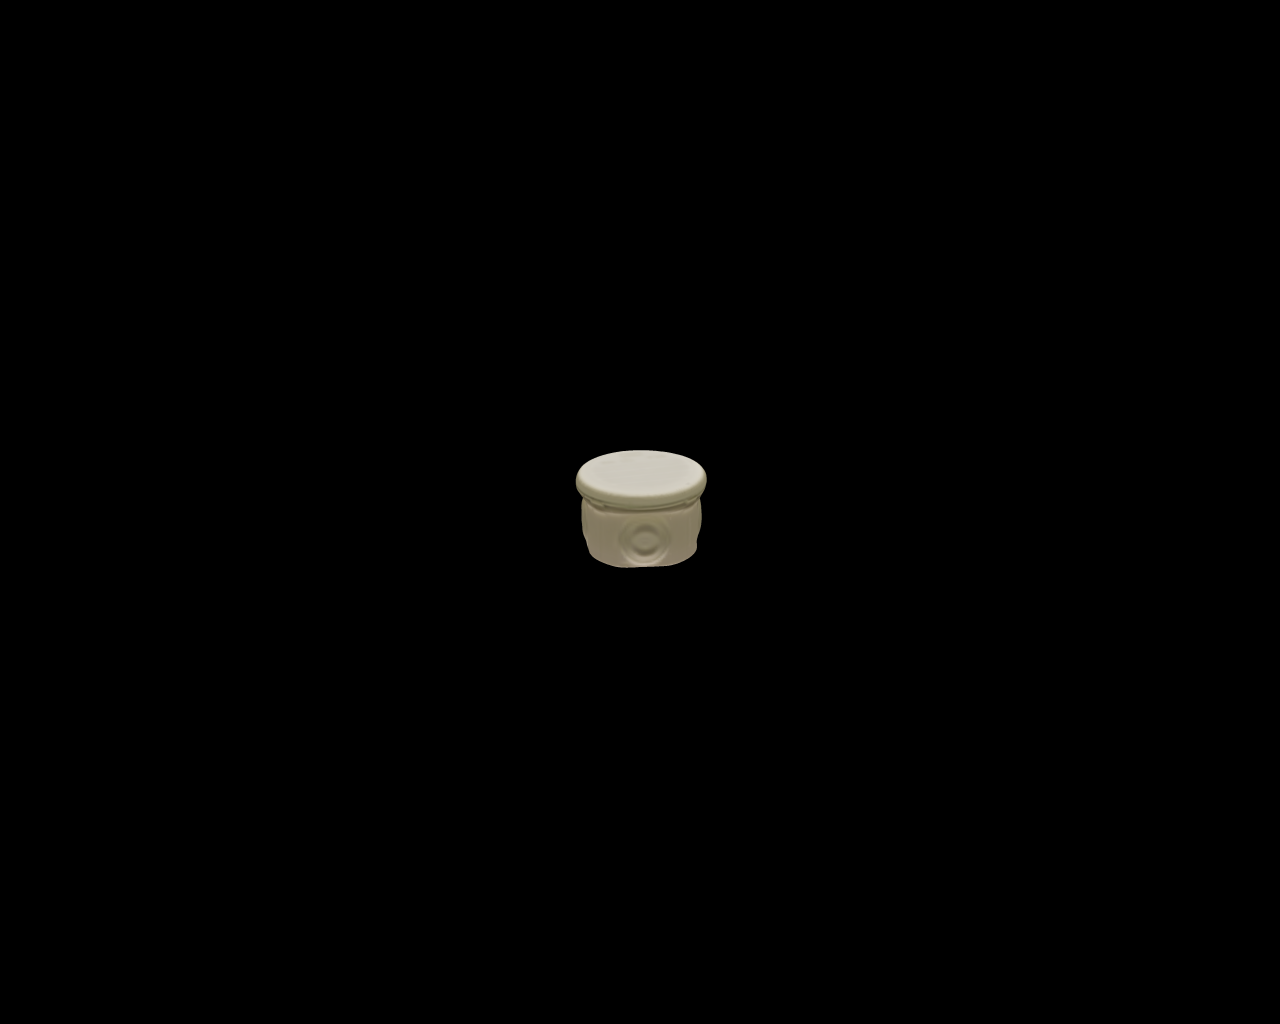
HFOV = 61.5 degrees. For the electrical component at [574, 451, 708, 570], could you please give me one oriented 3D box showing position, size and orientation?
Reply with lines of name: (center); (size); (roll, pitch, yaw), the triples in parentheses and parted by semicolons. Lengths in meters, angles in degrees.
electrical component: (0.001, -0.003, 0.650); (0.080, 0.050, 0.080); (0, 24, 0)
